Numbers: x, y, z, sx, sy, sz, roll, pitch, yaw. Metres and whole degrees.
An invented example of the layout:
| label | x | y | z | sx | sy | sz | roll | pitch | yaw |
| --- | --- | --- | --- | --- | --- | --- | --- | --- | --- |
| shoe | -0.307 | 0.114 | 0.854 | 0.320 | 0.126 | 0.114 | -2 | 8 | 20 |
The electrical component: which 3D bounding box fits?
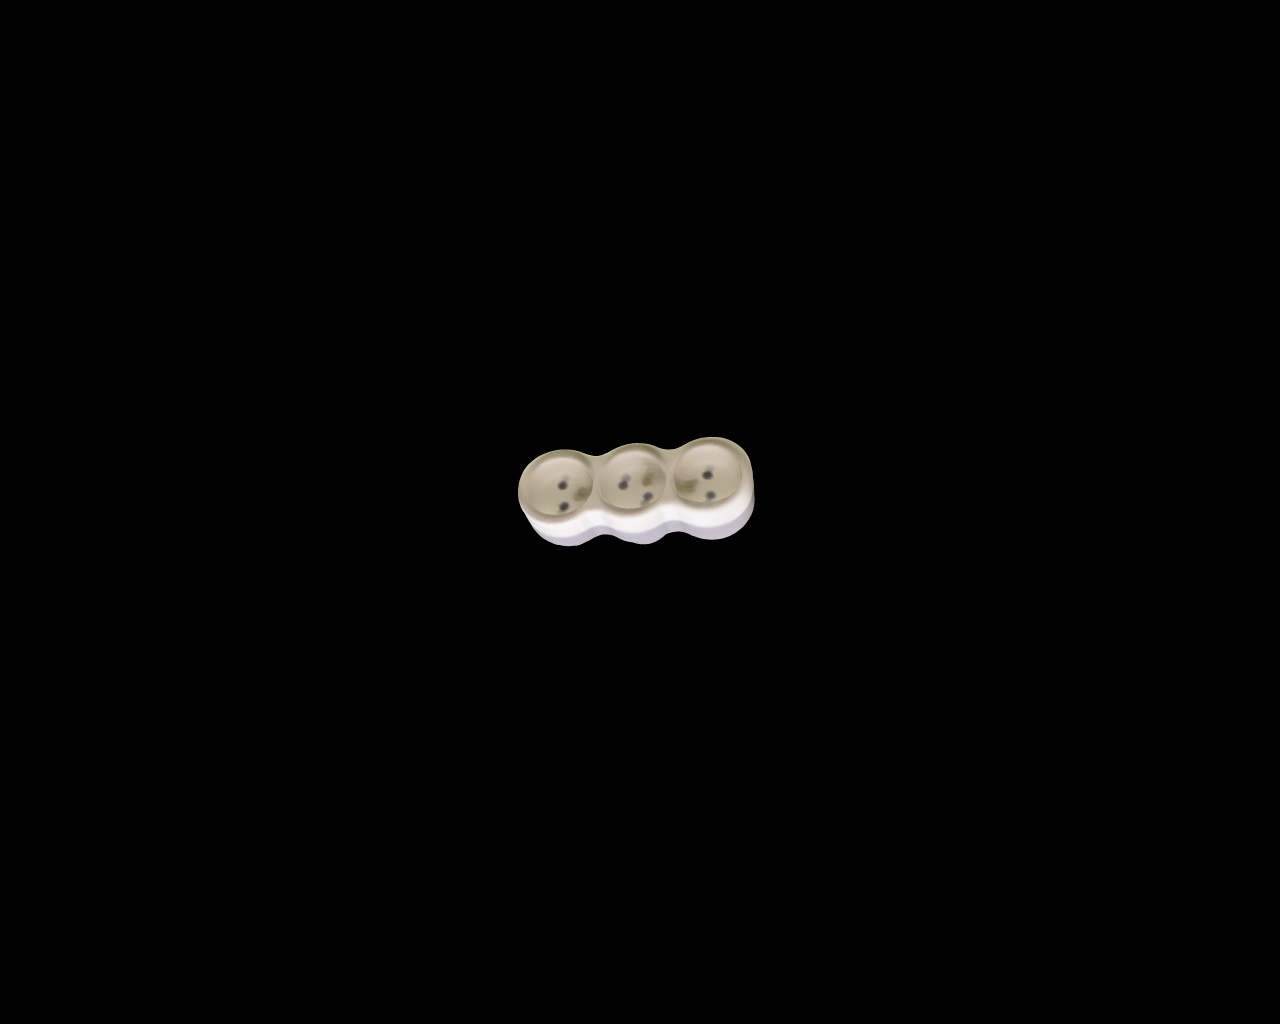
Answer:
| label | x | y | z | sx | sy | sz | roll | pitch | yaw |
| --- | --- | --- | --- | --- | --- | --- | --- | --- | --- |
| electrical component | 0.001 | -0.003 | 0.650 | 0.138 | 0.052 | 0.073 | -4 | -28 | 7 |
